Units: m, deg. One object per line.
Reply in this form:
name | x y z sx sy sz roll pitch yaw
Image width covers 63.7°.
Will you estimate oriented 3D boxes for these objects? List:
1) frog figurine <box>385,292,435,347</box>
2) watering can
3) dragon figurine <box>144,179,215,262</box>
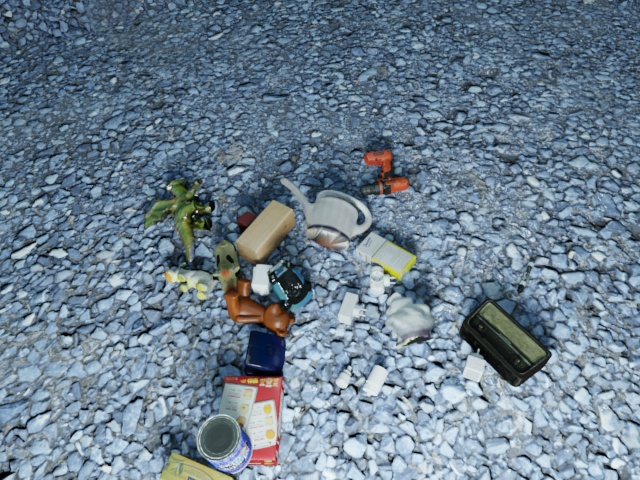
frog figurine | 0.254 0.218 1.499 0.137 0.121 0.162 -22 63 11
watering can | 0.005 -0.088 1.751 0.348 0.101 0.230 18 53 0
dragon figurine | -0.513 -0.081 1.826 0.242 0.119 0.421 -11 48 18
